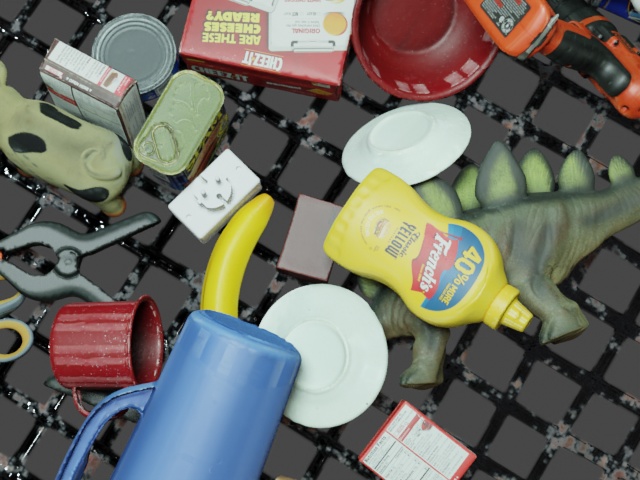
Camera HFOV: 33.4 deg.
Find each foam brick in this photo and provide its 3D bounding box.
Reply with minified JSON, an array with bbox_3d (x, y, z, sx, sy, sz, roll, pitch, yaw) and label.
[{"bbox_3d":[-0.007,0.001,1.046,0.053,0.051,0.078,17,81,2],"label":"foam brick"}]

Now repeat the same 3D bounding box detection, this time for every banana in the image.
[{"bbox_3d":[-0.083,0.050,1.049,0.069,0.037,0.198,4,82,-20],"label":"banana"}]

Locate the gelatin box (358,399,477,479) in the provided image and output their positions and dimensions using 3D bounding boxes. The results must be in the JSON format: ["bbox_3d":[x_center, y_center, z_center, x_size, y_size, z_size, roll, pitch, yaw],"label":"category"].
[{"bbox_3d":[0.092,0.208,1.021,0.089,0.030,0.073,37,85,6],"label":"gelatin box"}]

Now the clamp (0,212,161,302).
[{"bbox_3d":[-0.240,0.034,1.047,0.171,0.039,0.120,-2,76,-6],"label":"clamp"}]

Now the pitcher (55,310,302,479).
[{"bbox_3d":[-0.119,0.185,0.936,0.145,0.149,0.243,23,91,37],"label":"pitcher"}]

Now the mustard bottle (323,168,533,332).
[{"bbox_3d":[0.104,0.022,0.950,0.192,0.058,0.096,34,88,18],"label":"mustard bottle"}]

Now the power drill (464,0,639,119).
[{"bbox_3d":[0.221,-0.202,1.000,0.057,0.187,0.184,-53,44,26],"label":"power drill"}]

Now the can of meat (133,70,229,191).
[{"bbox_3d":[-0.132,-0.104,1.047,0.057,0.084,0.102,27,81,6],"label":"can of meat"}]

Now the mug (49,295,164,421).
[{"bbox_3d":[-0.199,0.110,0.991,0.081,0.093,0.117,-2,73,11],"label":"mug"}]

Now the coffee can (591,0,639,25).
[{"bbox_3d":[0.355,-0.252,1.057,0.140,0.103,0.103,26,82,4],"label":"coffee can"}]

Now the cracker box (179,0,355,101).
[{"bbox_3d":[-0.036,-0.263,1.081,0.164,0.072,0.213,12,82,4],"label":"cracker box"}]

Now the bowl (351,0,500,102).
[{"bbox_3d":[0.102,-0.222,1.058,0.162,0.055,0.162,-6,115,-12],"label":"bowl"}]

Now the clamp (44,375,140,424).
[{"bbox_3d":[-0.153,0.195,1.022,0.210,0.036,0.164,-9,82,3],"label":"clamp"}]

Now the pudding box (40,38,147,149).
[{"bbox_3d":[-0.219,-0.140,1.041,0.090,0.113,0.039,27,77,4],"label":"pudding box"}]

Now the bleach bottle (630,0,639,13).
[{"bbox_3d":[0.244,-0.279,1.000,0.251,0.068,0.103,40,101,24],"label":"bleach bottle"}]

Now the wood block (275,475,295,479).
[{"bbox_3d":[0.047,0.289,0.977,0.206,0.091,0.090,16,80,4],"label":"wood block"}]

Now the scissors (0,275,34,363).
[{"bbox_3d":[-0.369,0.108,1.050,0.201,0.016,0.096,-34,82,-5],"label":"scissors"}]

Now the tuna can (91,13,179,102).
[{"bbox_3d":[-0.187,-0.185,1.087,0.086,0.034,0.086,0,81,1],"label":"tuna can"}]
